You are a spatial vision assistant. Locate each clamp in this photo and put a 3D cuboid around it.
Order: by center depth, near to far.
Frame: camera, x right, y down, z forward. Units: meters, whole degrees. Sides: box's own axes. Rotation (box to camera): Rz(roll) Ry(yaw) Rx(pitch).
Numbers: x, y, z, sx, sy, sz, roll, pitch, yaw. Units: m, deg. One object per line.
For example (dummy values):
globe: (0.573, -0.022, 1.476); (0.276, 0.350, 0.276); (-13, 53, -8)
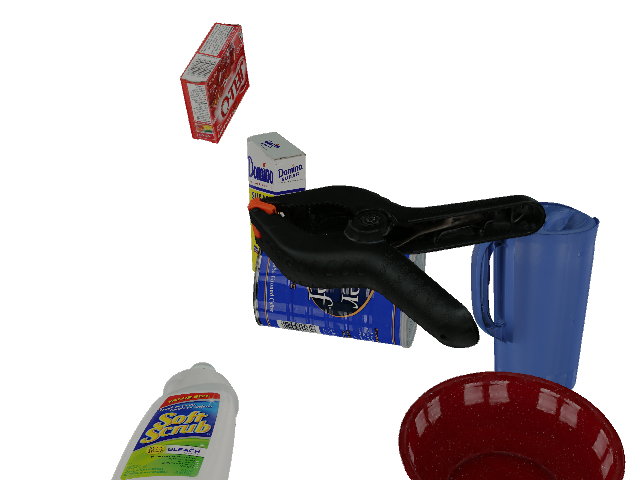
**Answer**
clamp: (0.032, 0.009, 0.599); (0.172, 0.039, 0.120); (3, 32, 21)

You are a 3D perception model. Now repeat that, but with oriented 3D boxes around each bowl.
bowl: (0.137, 0.168, 0.784); (0.162, 0.055, 0.162); (-1, 34, 0)

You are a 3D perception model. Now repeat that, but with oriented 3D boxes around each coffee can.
coffee can: (0.020, 0.038, 0.975); (0.140, 0.103, 0.102); (7, 1, 11)

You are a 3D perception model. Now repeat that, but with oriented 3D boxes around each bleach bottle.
bleach bottle: (-0.131, 0.184, 0.976); (0.102, 0.068, 0.251); (-1, 22, 1)

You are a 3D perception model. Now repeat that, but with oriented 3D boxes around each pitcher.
pitcher: (0.277, 0.080, 1.390); (0.149, 0.243, 0.144); (5, 20, 16)

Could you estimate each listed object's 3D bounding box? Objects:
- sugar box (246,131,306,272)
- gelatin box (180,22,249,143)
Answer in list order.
sugar box: (-0.051, -0.030, 1.259); (0.048, 0.176, 0.093); (-13, 26, -21)
gelatin box: (-0.096, -0.147, 0.991); (0.030, 0.089, 0.073); (11, -41, 15)
